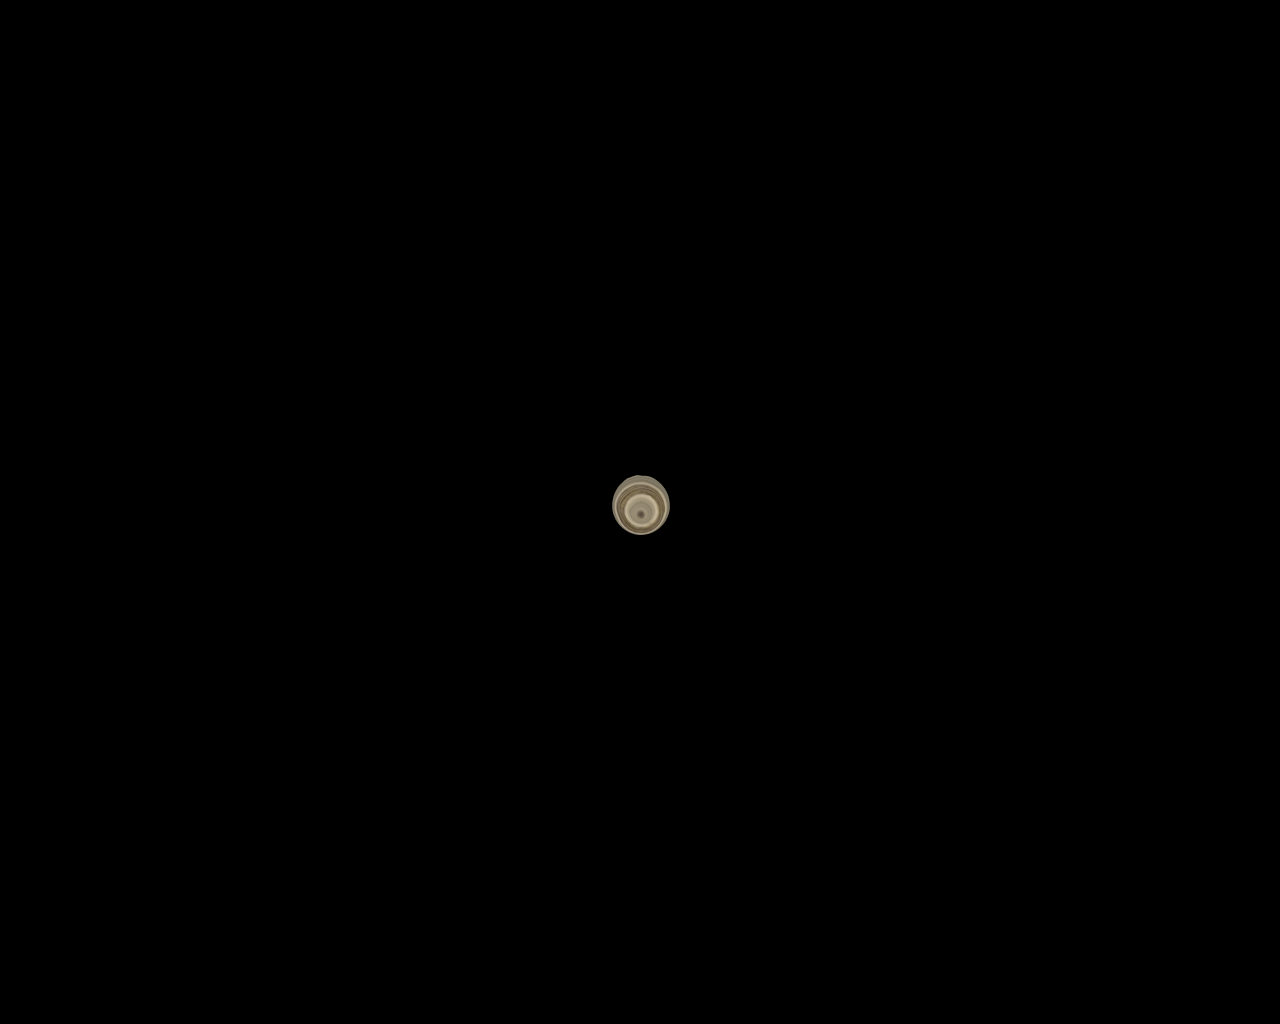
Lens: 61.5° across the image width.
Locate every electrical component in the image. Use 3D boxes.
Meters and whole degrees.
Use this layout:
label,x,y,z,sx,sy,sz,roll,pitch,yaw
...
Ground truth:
label,x,y,z,sx,sy,sz,roll,pitch,yaw
electrical component,0.001,-0.003,0.650,0.035,0.035,0.061,0,8,0
